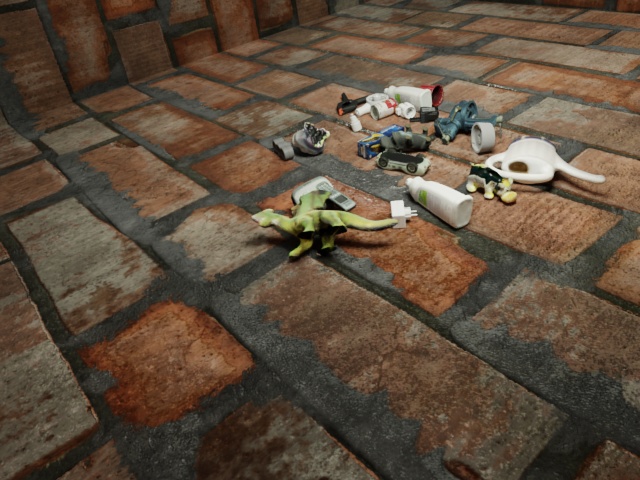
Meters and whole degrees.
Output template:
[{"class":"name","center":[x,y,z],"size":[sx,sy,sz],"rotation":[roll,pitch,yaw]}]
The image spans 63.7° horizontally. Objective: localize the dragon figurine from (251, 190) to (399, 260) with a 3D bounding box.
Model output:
[{"class":"dragon figurine","center":[0.005,-0.076,1.507],"size":[0.410,0.119,0.249],"rotation":[-11,45,-2]}]

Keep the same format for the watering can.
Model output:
[{"class":"watering can","center":[0.706,-0.240,1.626],"size":[0.348,0.101,0.229],"rotation":[9,39,24]}]

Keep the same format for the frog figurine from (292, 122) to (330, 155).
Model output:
[{"class":"frog figurine","center":[-0.048,-0.387,2.025],"size":[0.138,0.123,0.158],"rotation":[-4,-5,-27]}]
